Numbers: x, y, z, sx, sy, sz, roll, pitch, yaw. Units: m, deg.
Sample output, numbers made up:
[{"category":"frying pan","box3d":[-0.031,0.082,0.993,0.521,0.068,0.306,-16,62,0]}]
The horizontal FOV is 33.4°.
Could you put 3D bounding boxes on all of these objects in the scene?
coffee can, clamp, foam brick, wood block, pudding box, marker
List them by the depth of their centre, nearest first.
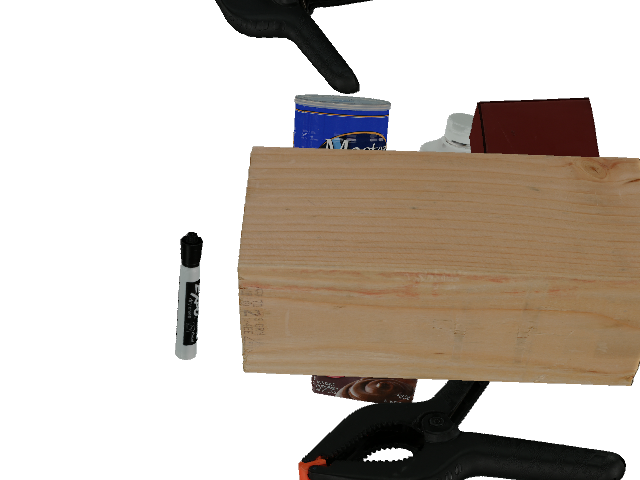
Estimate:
[{"category":"wood block","box3d":[0.063,0.014,0.567,0.206,0.091,0.090,2,-43,1]},{"category":"foam brick","box3d":[0.145,-0.062,0.730,0.078,0.051,0.053,-2,-24,0]},{"category":"clamp","box3d":[0.082,0.134,0.749,0.209,0.036,0.165,-10,29,-12]},{"category":"clamp","box3d":[-0.010,-0.191,0.832,0.172,0.120,0.039,32,-25,20]},{"category":"marker","box3d":[-0.114,0.048,0.921,0.020,0.121,0.020,5,27,-3]},{"category":"coffee can","box3d":[0.019,-0.082,1.149,0.103,0.140,0.103,4,12,-1]},{"category":"pudding box","box3d":[0.053,0.128,1.163,0.113,0.090,0.039,9,24,-4]}]

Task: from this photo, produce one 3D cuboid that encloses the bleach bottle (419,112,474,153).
[{"category":"bleach bottle","box3d":[0.100,0.000,0.977,0.103,0.251,0.067,28,36,28]}]
